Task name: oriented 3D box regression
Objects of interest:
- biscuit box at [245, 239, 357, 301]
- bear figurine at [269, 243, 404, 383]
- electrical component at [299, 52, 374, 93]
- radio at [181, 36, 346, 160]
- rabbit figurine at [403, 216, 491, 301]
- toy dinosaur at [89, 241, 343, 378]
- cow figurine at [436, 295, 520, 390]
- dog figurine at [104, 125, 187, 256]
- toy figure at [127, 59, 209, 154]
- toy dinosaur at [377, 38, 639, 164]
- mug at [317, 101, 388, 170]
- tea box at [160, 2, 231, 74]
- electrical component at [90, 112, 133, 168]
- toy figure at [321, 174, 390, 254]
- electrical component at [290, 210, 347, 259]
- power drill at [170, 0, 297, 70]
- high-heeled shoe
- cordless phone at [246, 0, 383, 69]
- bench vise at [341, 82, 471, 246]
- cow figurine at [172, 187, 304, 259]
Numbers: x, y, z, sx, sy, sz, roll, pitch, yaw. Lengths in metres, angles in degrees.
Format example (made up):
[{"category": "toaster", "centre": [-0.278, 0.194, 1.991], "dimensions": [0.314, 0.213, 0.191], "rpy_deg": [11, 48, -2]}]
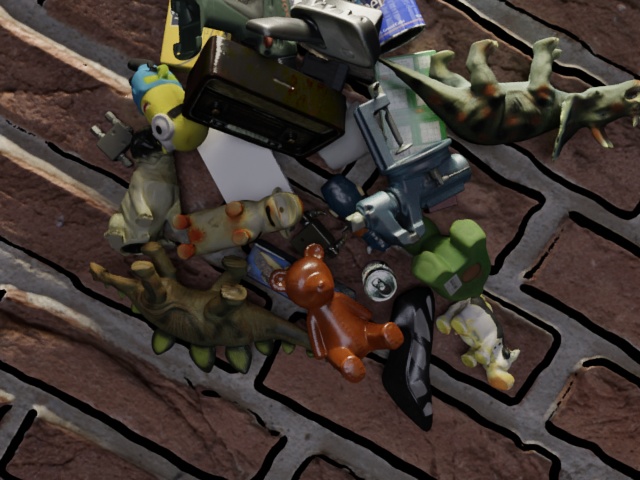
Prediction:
[{"category": "biscuit box", "centre": [-0.035, 0.073, 0.930], "dimensions": [0.203, 0.063, 0.059], "rpy_deg": [29, 97, -2]}, {"category": "bear figurine", "centre": [0.020, 0.106, 0.842], "dimensions": [0.120, 0.132, 0.195], "rpy_deg": [-33, 101, -21]}, {"category": "electrical component", "centre": [0.026, -0.266, 0.895], "dimensions": [0.119, 0.075, 0.047], "rpy_deg": [20, 94, -3]}, {"category": "radio", "centre": [-0.085, -0.203, 0.811], "dimensions": [0.229, 0.131, 0.073], "rpy_deg": [17, 65, -30]}, {"category": "rabbit figurine", "centre": [0.201, 0.013, 0.888], "dimensions": [0.121, 0.170, 0.159], "rpy_deg": [-48, 134, 7]}, {"category": "toy dinosaur", "centre": [-0.167, 0.126, 0.894], "dimensions": [0.472, 0.105, 0.198], "rpy_deg": [16, 125, 4]}, {"category": "cow figurine", "centre": [0.287, 0.173, 0.930], "dimensions": [0.098, 0.068, 0.167], "rpy_deg": [-40, 96, -27]}, {"category": "dog figurine", "centre": [-0.303, -0.083, 0.920], "dimensions": [0.172, 0.121, 0.190], "rpy_deg": [-24, 65, 25]}, {"category": "toy figure", "centre": [-0.246, -0.219, 0.860], "dimensions": [0.089, 0.082, 0.180], "rpy_deg": [-30, 65, -5]}, {"category": "toy dinosaur", "centre": [0.293, -0.217, 0.871], "dimensions": [0.405, 0.131, 0.192], "rpy_deg": [-3, 94, 4]}, {"category": "mug", "centre": [0.040, -0.176, 0.899], "dimensions": [0.107, 0.081, 0.109], "rpy_deg": [-41, 100, 11]}, {"category": "tea box", "centre": [-0.197, -0.361, 0.891], "dimensions": [0.098, 0.068, 0.169], "rpy_deg": [10, 96, 0]}, {"category": "electrical component", "centre": [-0.351, -0.172, 0.934], "dimensions": [0.063, 0.021, 0.094], "rpy_deg": [-43, 93, 3]}, {"category": "toy figure", "centre": [0.067, -0.045, 0.920], "dimensions": [0.154, 0.058, 0.064], "rpy_deg": [49, 132, -7]}, {"category": "electrical component", "centre": [-0.003, -0.003, 0.935], "dimensions": [0.102, 0.045, 0.078], "rpy_deg": [44, 123, 0]}, {"category": "power drill", "centre": [-0.122, -0.314, 0.840], "dimensions": [0.207, 0.086, 0.231], "rpy_deg": [-11, 105, -34]}, {"category": "high-heeled shoe", "centre": [0.179, 0.207, 0.951], "dimensions": [0.145, 0.086, 0.248], "rpy_deg": [-36, 114, -26]}, {"category": "cordless phone", "centre": [-0.005, -0.305, 0.790], "dimensions": [0.147, 0.184, 0.088], "rpy_deg": [30, 123, 28]}, {"category": "bench vise", "centre": [0.111, -0.118, 0.825], "dimensions": [0.224, 0.129, 0.240], "rpy_deg": [-26, 97, -3]}, {"category": "cow figurine", "centre": [-0.117, -0.027, 0.843], "dimensions": [0.195, 0.127, 0.085], "rpy_deg": [-15, 93, 17]}]
